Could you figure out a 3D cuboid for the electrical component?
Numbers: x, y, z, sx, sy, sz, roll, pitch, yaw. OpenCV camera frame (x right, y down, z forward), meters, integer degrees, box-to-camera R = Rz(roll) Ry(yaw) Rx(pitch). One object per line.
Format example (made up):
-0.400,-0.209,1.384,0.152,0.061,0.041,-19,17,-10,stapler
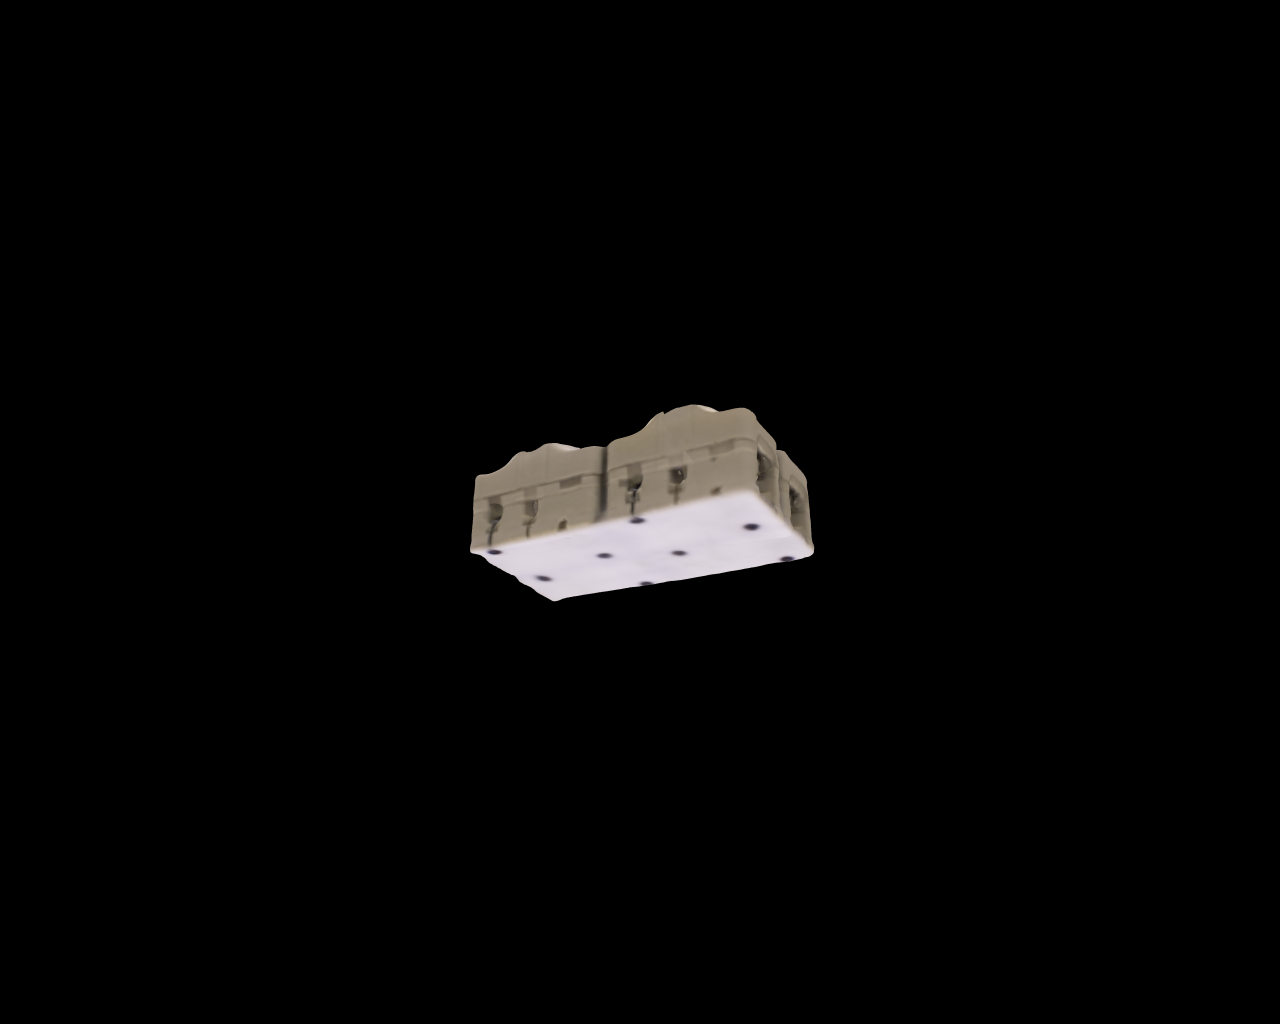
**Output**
0.001,-0.003,0.650,0.186,0.060,0.105,-12,-27,25,electrical component
